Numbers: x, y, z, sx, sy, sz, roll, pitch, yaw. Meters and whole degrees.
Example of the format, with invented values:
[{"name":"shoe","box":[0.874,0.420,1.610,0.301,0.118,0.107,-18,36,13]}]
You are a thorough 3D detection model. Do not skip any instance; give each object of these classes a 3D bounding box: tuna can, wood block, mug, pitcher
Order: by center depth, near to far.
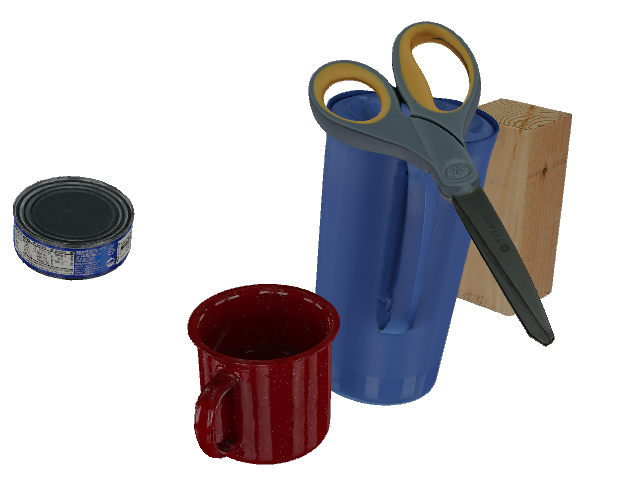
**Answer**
[{"name":"mug","box":[-0.040,0.090,0.657,0.093,0.081,0.117,12,30,23]},{"name":"tuna can","box":[-0.180,-0.009,0.777,0.086,0.034,0.086,8,36,-6]},{"name":"pitcher","box":[0.058,0.011,0.853,0.145,0.243,0.148,25,29,35]},{"name":"wood block","box":[0.201,-0.037,1.147,0.090,0.206,0.090,20,28,37]}]

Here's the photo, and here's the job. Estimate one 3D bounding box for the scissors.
[{"name":"scissors","box":[0.044,-0.031,0.501,0.096,0.201,0.016,-6,-39,4]}]
